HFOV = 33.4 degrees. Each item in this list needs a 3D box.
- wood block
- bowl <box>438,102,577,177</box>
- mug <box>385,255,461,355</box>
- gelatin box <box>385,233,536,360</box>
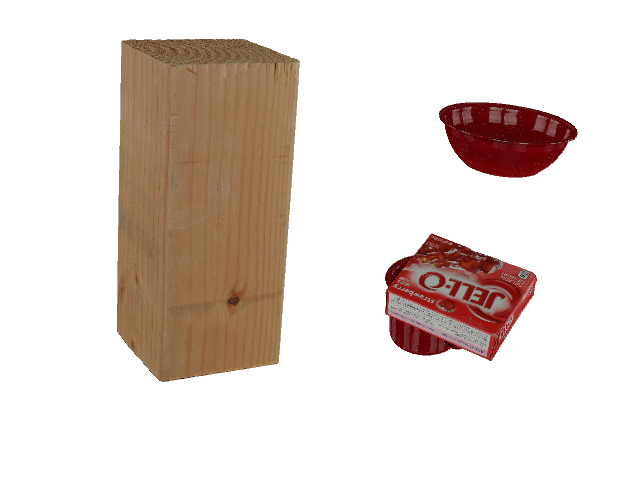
[{"bbox_3d":[-0.078,-0.023,0.705,0.090,0.206,0.090,-6,21,-28],"label":"wood block"},{"bbox_3d":[0.216,-0.115,1.252,0.162,0.055,0.162,5,23,-2],"label":"bowl"},{"bbox_3d":[0.126,0.080,1.196,0.093,0.081,0.117,-25,41,-31],"label":"mug"},{"bbox_3d":[0.103,0.039,0.783,0.089,0.030,0.073,22,47,22],"label":"gelatin box"}]
